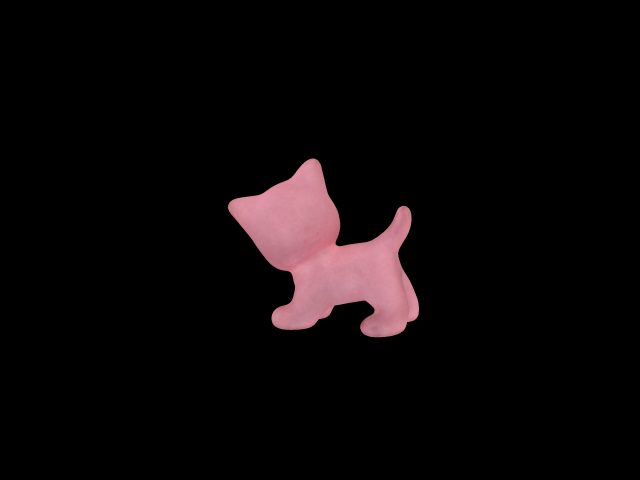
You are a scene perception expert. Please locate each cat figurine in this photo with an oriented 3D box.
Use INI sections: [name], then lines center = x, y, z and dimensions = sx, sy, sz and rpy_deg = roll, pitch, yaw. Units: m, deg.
[cat figurine]
center = 0.004, 0.001, 0.400
dimensions = 0.127, 0.118, 0.067
rpy_deg = 1, 5, 16
